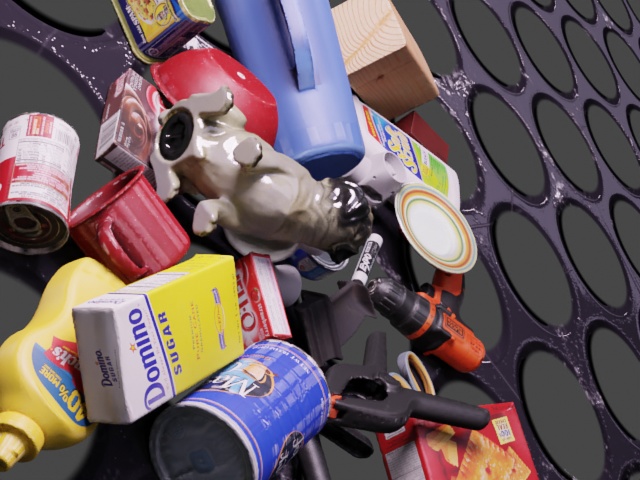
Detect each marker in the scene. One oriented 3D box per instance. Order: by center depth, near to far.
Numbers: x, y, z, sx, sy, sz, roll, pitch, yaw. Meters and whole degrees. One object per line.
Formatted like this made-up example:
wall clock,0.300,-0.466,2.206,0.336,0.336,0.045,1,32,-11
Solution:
marker,0.052,0.033,1.258,0.020,0.020,0.121,48,35,-17

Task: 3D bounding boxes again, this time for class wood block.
wood block,0.080,-0.234,1.375,0.090,0.091,0.206,68,12,16

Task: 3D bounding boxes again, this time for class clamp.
clamp,-0.018,0.174,1.033,0.171,0.039,0.120,49,23,-6
clamp,0.059,0.149,1.084,0.209,0.036,0.165,1,29,-48

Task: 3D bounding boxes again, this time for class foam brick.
foam brick,0.132,-0.126,1.461,0.078,0.051,0.053,43,37,-23

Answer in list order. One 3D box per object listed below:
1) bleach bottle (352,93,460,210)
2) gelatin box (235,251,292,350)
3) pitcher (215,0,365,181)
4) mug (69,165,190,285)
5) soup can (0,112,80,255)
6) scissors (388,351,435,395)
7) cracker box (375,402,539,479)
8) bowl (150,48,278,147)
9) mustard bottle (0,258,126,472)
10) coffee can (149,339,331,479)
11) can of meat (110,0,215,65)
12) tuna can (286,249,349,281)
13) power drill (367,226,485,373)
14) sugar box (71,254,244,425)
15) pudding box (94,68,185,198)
bleach bottle,0.074,-0.111,1.364,0.250,0.068,0.102,35,40,-29
gelatin box,-0.072,0.066,1.016,0.030,0.073,0.089,9,58,-50
pitcher,-0.030,-0.193,1.221,0.149,0.145,0.243,5,63,-52
mug,-0.166,-0.002,0.921,0.081,0.093,0.117,54,5,-17
soup can,-0.238,-0.048,0.888,0.068,0.069,0.102,31,42,-36
scissors,0.125,0.223,1.210,0.096,0.016,0.202,-3,67,-52
cracker box,0.165,0.286,1.136,0.163,0.072,0.214,3,61,-38
bowl,-0.097,-0.151,1.118,0.162,0.055,0.162,38,16,-13
mustard bottle,-0.202,0.104,0.825,0.096,0.058,0.191,58,32,-24
coffee can,-0.066,0.159,0.923,0.103,0.103,0.140,59,33,-1
can of meat,-0.167,-0.251,1.130,0.057,0.084,0.102,-10,72,-56
tuna can,-0.008,0.001,1.189,0.086,0.034,0.086,33,41,-35
power drill,0.131,0.053,1.317,0.184,0.057,0.187,38,40,-27
sugar box,-0.124,0.075,0.861,0.176,0.048,0.093,-30,116,-63
pudding box,-0.170,-0.101,1.048,0.090,0.039,0.113,36,39,-32
